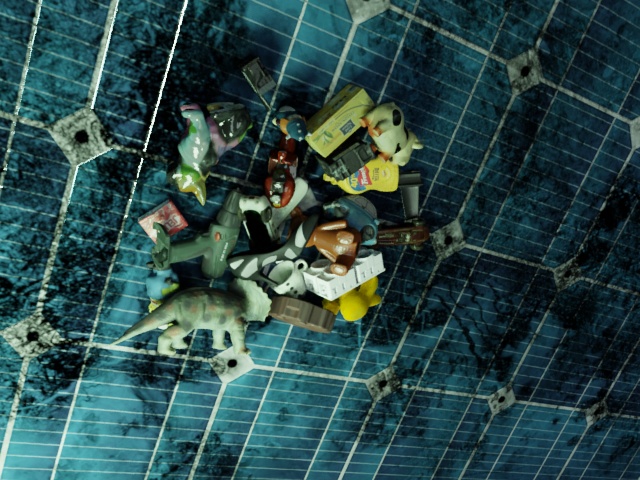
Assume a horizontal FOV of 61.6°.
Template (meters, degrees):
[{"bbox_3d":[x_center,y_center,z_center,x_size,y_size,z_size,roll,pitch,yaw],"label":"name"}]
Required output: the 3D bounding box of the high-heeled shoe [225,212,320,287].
[{"bbox_3d":[-0.113,0.005,1.257,0.145,0.086,0.248,32,111,-2],"label":"high-heeled shoe"}]

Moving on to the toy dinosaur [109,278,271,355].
[{"bbox_3d":[-0.276,0.172,1.280,0.404,0.131,0.192,9,84,-36],"label":"toy dinosaur"}]

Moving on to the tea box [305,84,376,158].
[{"bbox_3d":[0.041,-0.282,1.266,0.169,0.098,0.068,-42,119,3],"label":"tea box"}]

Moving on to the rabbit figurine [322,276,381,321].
[{"bbox_3d":[0.083,0.157,1.426,0.162,0.173,0.121,-14,112,-9],"label":"rabbit figurine"}]

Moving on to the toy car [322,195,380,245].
[{"bbox_3d":[0.089,-0.063,1.384,0.161,0.109,0.103,41,69,-18],"label":"toy car"}]

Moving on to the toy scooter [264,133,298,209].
[{"bbox_3d":[-0.089,-0.158,1.239,0.075,0.135,0.183,10,101,-2],"label":"toy scooter"}]

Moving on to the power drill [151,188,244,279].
[{"bbox_3d":[-0.284,-0.013,1.257,0.207,0.086,0.231,-11,124,-44],"label":"power drill"}]

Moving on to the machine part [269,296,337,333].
[{"bbox_3d":[-0.048,0.195,1.396,0.179,0.179,0.056,24,74,-27],"label":"machine part"}]

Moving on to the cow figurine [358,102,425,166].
[{"bbox_3d":[0.175,-0.247,1.274,0.127,0.086,0.194,-39,145,-5],"label":"cow figurine"}]

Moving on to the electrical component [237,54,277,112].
[{"bbox_3d":[-0.129,-0.347,1.190,0.048,0.075,0.119,-37,115,-1],"label":"electrical component"}]

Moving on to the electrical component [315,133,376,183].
[{"bbox_3d":[0.056,-0.201,1.284,0.115,0.134,0.058,-31,120,-3],"label":"electrical component"}]

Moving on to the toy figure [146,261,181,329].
[{"bbox_3d":[-0.373,0.134,1.304,0.089,0.082,0.180,-7,111,-18],"label":"toy figure"}]

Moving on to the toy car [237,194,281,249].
[{"bbox_3d":[-0.144,-0.032,1.295,0.074,0.056,0.201,4,143,13],"label":"toy car"}]

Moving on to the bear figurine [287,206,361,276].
[{"bbox_3d":[-0.002,-0.005,1.317,0.196,0.132,0.120,17,110,12],"label":"bear figurine"}]

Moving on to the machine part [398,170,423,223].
[{"bbox_3d":[0.240,-0.116,1.430,0.084,0.039,0.138,-4,95,-23],"label":"machine part"}]

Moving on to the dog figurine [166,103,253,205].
[{"bbox_3d":[-0.247,-0.192,1.199,0.191,0.109,0.219,-6,118,-20],"label":"dog figurine"}]

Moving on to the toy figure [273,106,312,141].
[{"bbox_3d":[-0.066,-0.261,1.203,0.064,0.155,0.057,-35,121,-2],"label":"toy figure"}]

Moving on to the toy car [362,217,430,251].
[{"bbox_3d":[0.208,-0.010,1.469,0.202,0.053,0.089,-5,117,-19],"label":"toy car"}]
